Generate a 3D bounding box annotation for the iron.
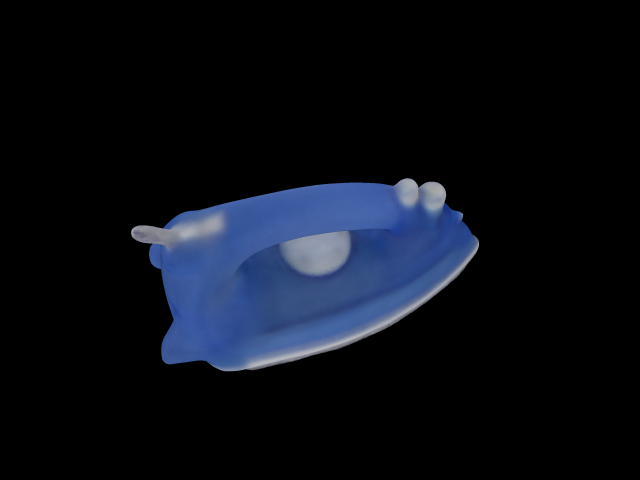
[{"bbox_3d":[0.004,0.001,0.400,0.258,0.141,0.118,-14,64,-7],"label":"iron"}]
